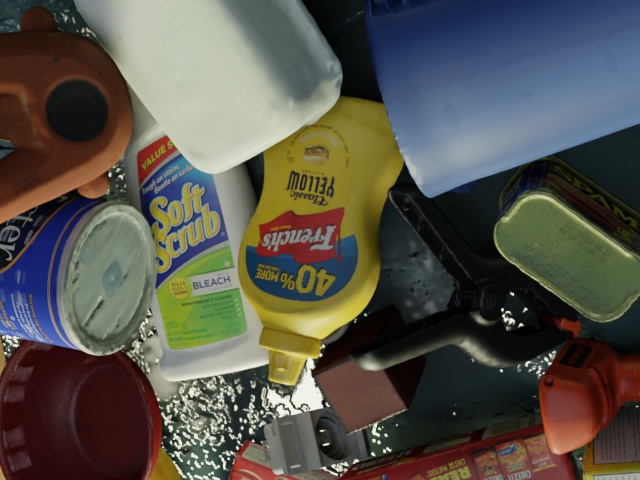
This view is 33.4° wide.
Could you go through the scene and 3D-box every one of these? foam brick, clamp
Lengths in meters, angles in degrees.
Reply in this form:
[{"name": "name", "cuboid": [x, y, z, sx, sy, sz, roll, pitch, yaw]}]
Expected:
[{"name": "foam brick", "cuboid": [0.036, 0.091, 0.756, 0.053, 0.078, 0.051, -28, 100, 23]}, {"name": "clamp", "cuboid": [0.100, 0.029, 0.701, 0.171, 0.039, 0.120, 7, 95, -30]}]

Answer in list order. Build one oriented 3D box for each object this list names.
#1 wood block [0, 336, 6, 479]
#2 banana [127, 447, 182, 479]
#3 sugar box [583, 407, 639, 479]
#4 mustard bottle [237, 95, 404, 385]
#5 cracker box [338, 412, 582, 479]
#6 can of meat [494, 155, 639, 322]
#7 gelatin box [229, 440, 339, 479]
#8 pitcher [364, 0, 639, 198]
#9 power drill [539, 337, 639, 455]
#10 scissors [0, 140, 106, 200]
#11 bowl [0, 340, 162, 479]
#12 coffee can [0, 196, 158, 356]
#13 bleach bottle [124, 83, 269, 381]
[{"name": "wood block", "cuboid": [-0.306, 0.135, 0.856, 0.090, 0.090, 0.206, -2, 107, 15]}, {"name": "banana", "cuboid": [-0.134, 0.242, 0.876, 0.070, 0.037, 0.198, 8, 109, 42]}, {"name": "sugar box", "cuboid": [0.265, 0.141, 0.701, 0.176, 0.093, 0.048, -6, 106, 17]}, {"name": "mustard bottle", "cuboid": [-0.005, 0.001, 0.709, 0.096, 0.058, 0.191, 11, 86, 21]}, {"name": "cracker box", "cuboid": [0.124, 0.244, 0.756, 0.164, 0.072, 0.214, -19, 88, 15]}, {"name": "can of meat", "cuboid": [0.162, -0.002, 0.687, 0.102, 0.083, 0.057, 36, 114, 2]}, {"name": "gelatin box", "cuboid": [-0.032, 0.208, 0.837, 0.089, 0.030, 0.073, 20, 111, 8]}, {"name": "pitcher", "cuboid": [0.151, -0.127, 0.624, 0.243, 0.149, 0.145, -17, 81, 16]}, {"name": "power drill", "cuboid": [0.236, 0.096, 0.656, 0.188, 0.184, 0.057, -6, 98, 26]}, {"name": "scissors", "cuboid": [-0.218, -0.044, 0.814, 0.096, 0.016, 0.202, -38, 94, 24]}, {"name": "bowl", "cuboid": [-0.177, 0.143, 0.826, 0.162, 0.055, 0.162, 0, 90, 30]}, {"name": "coffee can", "cuboid": [-0.198, 0.017, 0.730, 0.140, 0.102, 0.103, 7, 110, 25]}, {"name": "bleach bottle", "cuboid": [-0.098, -0.030, 0.762, 0.103, 0.068, 0.251, -12, 102, 19]}]
